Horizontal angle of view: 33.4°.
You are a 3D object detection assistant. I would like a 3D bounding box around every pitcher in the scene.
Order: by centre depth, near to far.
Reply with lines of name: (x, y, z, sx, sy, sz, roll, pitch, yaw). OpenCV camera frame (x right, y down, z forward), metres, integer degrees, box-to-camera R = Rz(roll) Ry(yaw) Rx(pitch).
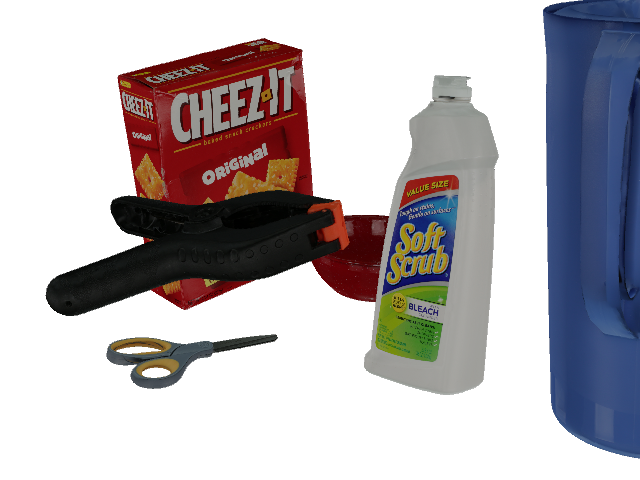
pitcher: (0.178, -0.007, 0.570, 0.149, 0.243, 0.145, -5, 17, -12)

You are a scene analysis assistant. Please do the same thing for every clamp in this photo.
clamp: (-0.072, 0.005, 0.618, 0.172, 0.039, 0.120, -4, 34, 24)

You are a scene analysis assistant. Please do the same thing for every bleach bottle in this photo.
bleach bottle: (0.093, -0.008, 0.870, 0.103, 0.251, 0.067, 12, 15, 41)

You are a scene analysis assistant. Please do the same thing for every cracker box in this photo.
cracker box: (-0.088, -0.064, 0.995, 0.163, 0.214, 0.072, -22, 30, -34)

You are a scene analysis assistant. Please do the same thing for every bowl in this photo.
bowl: (0.058, 0.022, 1.103, 0.162, 0.055, 0.162, 2, 18, -1)

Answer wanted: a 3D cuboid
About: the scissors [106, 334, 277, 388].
scissors: (-0.131, 0.130, 1.169, 0.201, 0.016, 0.096, 1, 26, -20)
